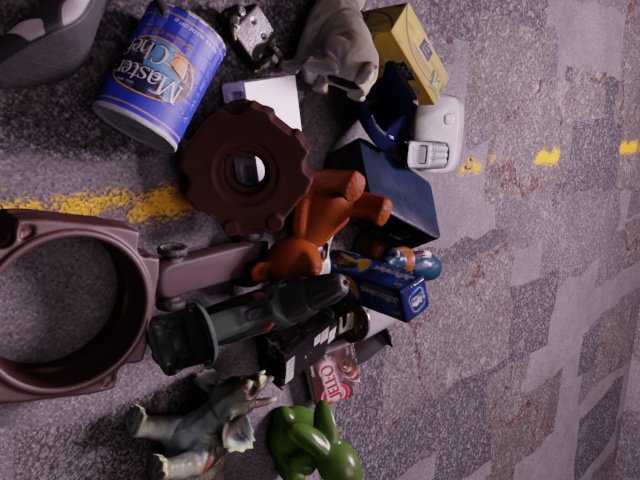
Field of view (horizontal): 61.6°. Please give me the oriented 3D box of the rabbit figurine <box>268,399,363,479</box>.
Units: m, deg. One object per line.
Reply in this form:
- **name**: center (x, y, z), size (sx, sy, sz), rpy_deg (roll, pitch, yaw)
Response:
- **rabbit figurine**: center (0.003, 0.341, 0.897), size (0.121, 0.170, 0.158), rpy_deg (-33, 122, -35)

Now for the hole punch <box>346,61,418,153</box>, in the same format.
- **hole punch**: center (0.092, -0.211, 0.879), size (0.092, 0.142, 0.115), rpy_deg (-19, 150, -13)

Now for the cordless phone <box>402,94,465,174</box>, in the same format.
- **cordless phone**: center (0.191, -0.194, 0.977), size (0.184, 0.089, 0.146), rpy_deg (-13, 110, -56)

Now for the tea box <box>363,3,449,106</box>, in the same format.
- **tea box**: center (0.137, -0.310, 0.919), size (0.169, 0.098, 0.068), rpy_deg (44, 69, -39)

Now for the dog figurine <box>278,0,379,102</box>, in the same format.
- **dog figurine**: center (0.044, -0.315, 0.783), size (0.121, 0.173, 0.190), rpy_deg (19, 94, -56)

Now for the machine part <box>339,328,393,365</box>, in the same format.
- **machine part**: center (0.076, 0.204, 1.022), size (0.139, 0.039, 0.084), rpy_deg (-22, 110, -26)

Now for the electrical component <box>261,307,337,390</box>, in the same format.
- **electrical component**: center (-0.031, 0.163, 0.872), size (0.134, 0.058, 0.114), rpy_deg (-34, 151, -33)

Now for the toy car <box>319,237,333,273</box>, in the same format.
- **toy car**: center (-0.011, 0.003, 0.880), size (0.073, 0.056, 0.201), rpy_deg (8, 95, -45)

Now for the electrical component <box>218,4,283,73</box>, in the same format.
- **electrical component**: center (-0.093, -0.278, 0.741), size (0.078, 0.045, 0.102), rpy_deg (-49, 129, -22)

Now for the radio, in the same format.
- **radio**: center (0.118, -0.072, 0.937), size (0.229, 0.073, 0.131), rpy_deg (21, 54, -44)

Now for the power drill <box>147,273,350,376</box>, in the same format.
- **power drill**: center (-0.099, 0.096, 0.688), size (0.207, 0.232, 0.086), rpy_deg (-23, 92, -60)

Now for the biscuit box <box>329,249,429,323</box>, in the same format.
- **biscuit box**: center (0.082, 0.071, 0.884), size (0.059, 0.203, 0.062), rpy_deg (-30, 118, -33)

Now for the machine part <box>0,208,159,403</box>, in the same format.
- **machine part**: center (-0.293, 0.072, 0.606), size (0.201, 0.087, 0.200), rpy_deg (7, 95, -43)

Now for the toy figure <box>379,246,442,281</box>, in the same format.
- **toy figure**: center (0.156, 0.044, 0.961), size (0.154, 0.058, 0.064), rpy_deg (11, 87, -40)

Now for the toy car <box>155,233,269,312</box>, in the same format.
- **toy car**: center (-0.152, 0.035, 0.752), size (0.202, 0.053, 0.089), rpy_deg (-17, 115, -49)

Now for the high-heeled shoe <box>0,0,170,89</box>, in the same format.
- **high-heeled shoe**: center (-0.276, -0.262, 0.566), size (0.249, 0.086, 0.145), rpy_deg (-29, 84, -16)

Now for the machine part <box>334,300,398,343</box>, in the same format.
- **machine part**: center (0.102, 0.129, 0.986), size (0.243, 0.079, 0.079), rpy_deg (-15, 111, -54)

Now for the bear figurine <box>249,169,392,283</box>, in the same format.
- **bear figurine**: center (-0.004, -0.003, 0.781), size (0.120, 0.132, 0.196), rpy_deg (38, 75, -44)

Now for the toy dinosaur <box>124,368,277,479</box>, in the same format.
- **toy dinosaur**: center (-0.188, 0.345, 0.759), size (0.192, 0.131, 0.404), rpy_deg (10, 102, -50)

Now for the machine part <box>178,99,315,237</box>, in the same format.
- **machine part**: center (-0.096, -0.092, 0.708), size (0.179, 0.056, 0.179), rpy_deg (0, 108, 0)
